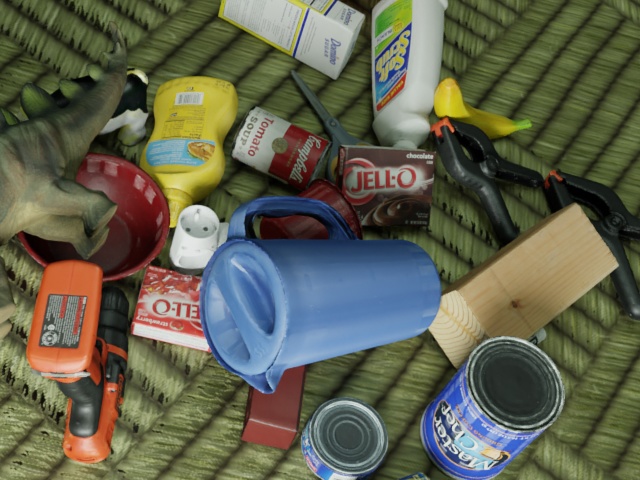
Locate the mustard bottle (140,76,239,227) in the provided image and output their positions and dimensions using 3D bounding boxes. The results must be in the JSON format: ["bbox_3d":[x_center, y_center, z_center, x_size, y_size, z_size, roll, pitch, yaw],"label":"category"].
[{"bbox_3d":[-0.153,-0.098,1.211,0.096,0.058,0.191,1,56,10],"label":"mustard bottle"}]

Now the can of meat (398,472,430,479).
[{"bbox_3d":[0.080,0.285,1.037,0.083,0.058,0.102,-13,63,-25],"label":"can of meat"}]

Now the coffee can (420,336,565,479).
[{"bbox_3d":[0.172,0.174,1.081,0.102,0.140,0.103,7,57,-12],"label":"coffee can"}]

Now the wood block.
[{"bbox_3d":[0.223,0.053,1.194,0.205,0.090,0.091,-32,87,-30],"label":"wood block"}]

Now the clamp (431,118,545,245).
[{"bbox_3d":[0.197,-0.075,1.287,0.171,0.039,0.120,34,51,-18],"label":"clamp"}]

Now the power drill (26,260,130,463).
[{"bbox_3d":[-0.216,0.095,0.997,0.057,0.188,0.184,0,60,1],"label":"power drill"}]

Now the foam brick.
[{"bbox_3d":[-0.047,0.164,1.080,0.051,0.053,0.078,13,54,-8],"label":"foam brick"}]

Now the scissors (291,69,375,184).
[{"bbox_3d":[0.008,-0.125,1.303,0.202,0.016,0.096,42,57,13],"label":"scissors"}]

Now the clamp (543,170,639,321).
[{"bbox_3d":[0.356,-0.005,1.311,0.210,0.036,0.164,37,56,11],"label":"clamp"}]

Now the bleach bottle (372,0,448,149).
[{"bbox_3d":[0.111,-0.205,1.333,0.068,0.103,0.251,29,49,-35],"label":"bleach bottle"}]

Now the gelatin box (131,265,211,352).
[{"bbox_3d":[-0.148,0.072,1.124,0.089,0.030,0.073,14,56,-7],"label":"gelatin box"}]

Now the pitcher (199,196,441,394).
[{"bbox_3d":[0.007,0.048,1.084,0.242,0.149,0.145,-4,37,-43],"label":"pitcher"}]

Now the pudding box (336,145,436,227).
[{"bbox_3d":[0.074,-0.063,1.240,0.113,0.039,0.090,1,103,-17],"label":"pudding box"}]

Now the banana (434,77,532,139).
[{"bbox_3d":[0.185,-0.158,1.316,0.197,0.070,0.037,12,50,-50],"label":"banana"}]

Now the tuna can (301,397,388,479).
[{"bbox_3d":[0.025,0.204,1.086,0.086,0.034,0.086,7,57,-11],"label":"tuna can"}]

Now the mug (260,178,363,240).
[{"bbox_3d":[-0.008,0.001,1.183,0.081,0.093,0.117,-33,108,-25],"label":"mug"}]

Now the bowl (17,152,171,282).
[{"bbox_3d":[-0.243,-0.014,1.137,0.162,0.055,0.162,7,57,-11],"label":"bowl"}]

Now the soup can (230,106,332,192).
[{"bbox_3d":[-0.045,-0.105,1.244,0.102,0.069,0.068,26,55,2],"label":"soup can"}]

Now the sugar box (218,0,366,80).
[{"bbox_3d":[-0.037,-0.283,1.346,0.176,0.093,0.048,28,55,2],"label":"sugar box"}]

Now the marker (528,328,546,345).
[{"bbox_3d":[0.208,0.132,1.192,0.120,0.020,0.020,-32,71,-30],"label":"marker"}]
